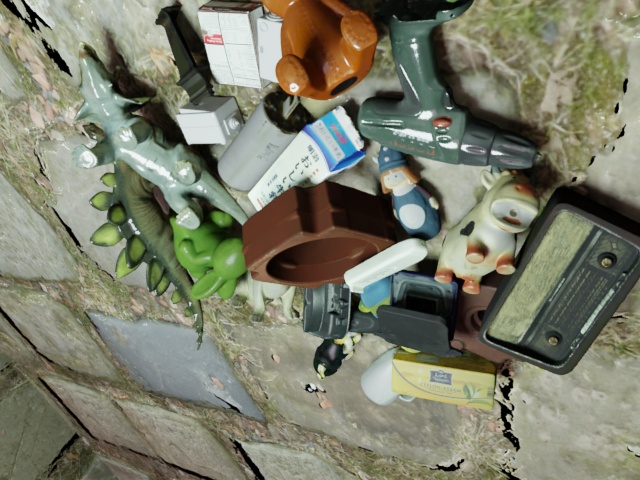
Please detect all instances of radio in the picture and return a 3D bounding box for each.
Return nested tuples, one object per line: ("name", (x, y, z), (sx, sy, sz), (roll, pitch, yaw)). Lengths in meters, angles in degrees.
("radio", (0.317, 0.060, 0.706), (0.131, 0.073, 0.229), (26, 121, 11))

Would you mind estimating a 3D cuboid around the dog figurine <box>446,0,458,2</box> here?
("dog figurine", (0.056, -0.330, 0.553), (0.219, 0.108, 0.191), (3, 132, 37))

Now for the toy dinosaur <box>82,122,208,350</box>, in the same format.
("toy dinosaur", (-0.314, -0.006, 1.023), (0.105, 0.198, 0.470), (-8, 120, 42))

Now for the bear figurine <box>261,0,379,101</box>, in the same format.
("bear figurine", (-0.018, -0.261, 0.604), (0.120, 0.132, 0.195), (-27, 89, 13))

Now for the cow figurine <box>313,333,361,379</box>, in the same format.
("cow figurine", (0.031, 0.204, 1.056), (0.068, 0.098, 0.167), (33, 139, 14))

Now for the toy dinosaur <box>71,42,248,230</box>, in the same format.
("toy dinosaur", (-0.266, -0.140, 0.913), (0.404, 0.192, 0.131), (40, 113, -21))

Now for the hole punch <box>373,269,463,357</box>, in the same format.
("hole punch", (0.153, 0.111, 0.825), (0.142, 0.092, 0.115), (8, 142, 20))

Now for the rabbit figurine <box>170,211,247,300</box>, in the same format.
("rabbit figurine", (-0.189, 0.029, 0.960), (0.170, 0.121, 0.159), (15, 95, 46))

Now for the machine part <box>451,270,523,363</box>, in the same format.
("machine part", (0.273, 0.120, 0.848), (0.180, 0.056, 0.179), (17, 134, 19))

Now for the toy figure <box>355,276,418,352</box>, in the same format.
("toy figure", (0.125, 0.114, 0.916), (0.180, 0.089, 0.082), (46, 143, -14))

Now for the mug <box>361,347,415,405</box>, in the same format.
("mug", (0.148, 0.268, 1.050), (0.110, 0.081, 0.107), (34, 128, 8))

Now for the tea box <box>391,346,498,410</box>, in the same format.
("tea box", (0.216, 0.226, 0.926), (0.170, 0.098, 0.068), (6, 107, 22))

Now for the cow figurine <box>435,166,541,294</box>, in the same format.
("cow figurine", (0.228, -0.017, 0.717), (0.085, 0.127, 0.194), (16, 154, -5))

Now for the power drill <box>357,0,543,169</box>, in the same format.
("power drill", (0.151, -0.186, 0.645), (0.232, 0.086, 0.207), (12, 141, 29))

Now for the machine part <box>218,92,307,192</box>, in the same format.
("machine part", (-0.093, -0.148, 0.834), (0.079, 0.079, 0.243), (44, 138, -8))

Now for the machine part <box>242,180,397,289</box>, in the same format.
("machine part", (-0.002, -0.002, 0.821), (0.201, 0.087, 0.201), (13, 149, -39))

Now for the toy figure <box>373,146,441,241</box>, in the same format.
("toy figure", (0.127, -0.071, 0.776), (0.064, 0.058, 0.154), (-30, 111, 5))

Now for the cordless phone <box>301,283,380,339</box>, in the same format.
("cordless phone", (0.060, 0.108, 0.970), (0.184, 0.089, 0.146), (3, 95, 0))

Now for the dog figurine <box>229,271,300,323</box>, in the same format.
("dog figurine", (-0.098, 0.040, 1.017), (0.173, 0.121, 0.190), (23, 112, 47))

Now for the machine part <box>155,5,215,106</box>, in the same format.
("machine part", (-0.201, -0.272, 0.795), (0.084, 0.039, 0.138), (1, 115, 61))
